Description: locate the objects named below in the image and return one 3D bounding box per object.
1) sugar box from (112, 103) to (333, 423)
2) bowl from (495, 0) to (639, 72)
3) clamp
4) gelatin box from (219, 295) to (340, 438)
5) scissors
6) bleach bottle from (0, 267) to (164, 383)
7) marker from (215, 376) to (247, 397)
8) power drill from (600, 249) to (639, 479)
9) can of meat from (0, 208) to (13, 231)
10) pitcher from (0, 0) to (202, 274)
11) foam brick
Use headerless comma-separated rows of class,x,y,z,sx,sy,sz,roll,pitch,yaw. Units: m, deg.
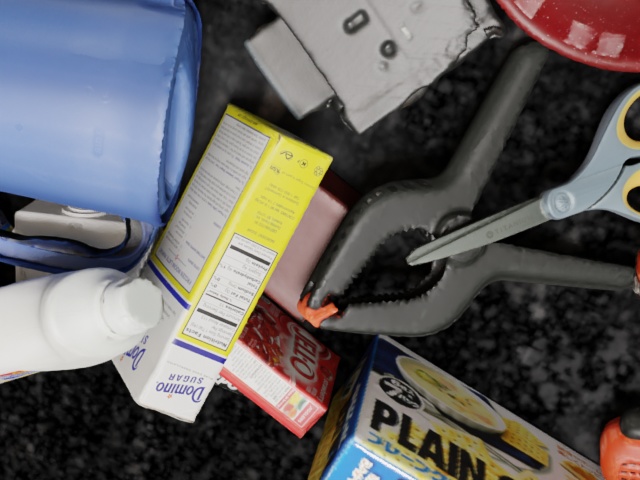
sugar box,-0.064,0.011,0.642,0.048,0.093,0.176,23,97,-28
bowl,0.164,-0.171,0.569,0.162,0.055,0.162,22,143,17
clamp,0.079,-0.014,0.632,0.210,0.036,0.164,-21,100,-10
gelatin box,-0.026,0.077,0.681,0.073,0.089,0.030,39,106,-4
scissors,0.143,-0.042,0.619,0.201,0.016,0.096,-5,94,-12
bleach bottle,-0.194,0.057,0.631,0.251,0.102,0.068,-14,82,38
marker,-0.069,0.090,0.729,0.121,0.020,0.020,20,109,3
power drill,0.256,0.084,0.622,0.185,0.057,0.187,1,122,20
can of meat,-0.268,-0.015,0.712,0.102,0.057,0.084,-28,103,16
pitcher,-0.195,-0.080,0.622,0.243,0.149,0.145,9,149,-1
foam brick,-0.004,0.001,0.674,0.051,0.053,0.078,38,107,-3
